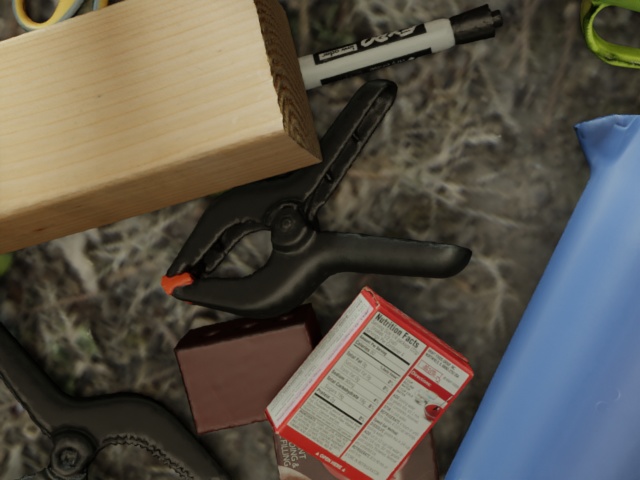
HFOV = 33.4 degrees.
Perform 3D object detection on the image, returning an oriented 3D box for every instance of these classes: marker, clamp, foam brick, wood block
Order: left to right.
[{"bbox_3d":[-0.147,0.117,0.616,0.210,0.036,0.164,9,72,-8],"label":"clamp"},{"bbox_3d":[-0.114,-0.061,0.561,0.206,0.090,0.091,-16,82,10],"label":"wood block"},{"bbox_3d":[-0.036,0.072,0.606,0.078,0.053,0.051,-13,96,5],"label":"foam brick"},{"bbox_3d":[-0.004,0.001,0.588,0.171,0.039,0.120,-35,62,10],"label":"clamp"},{"bbox_3d":[0.042,-0.107,0.594,0.121,0.020,0.020,-15,96,6],"label":"marker"}]

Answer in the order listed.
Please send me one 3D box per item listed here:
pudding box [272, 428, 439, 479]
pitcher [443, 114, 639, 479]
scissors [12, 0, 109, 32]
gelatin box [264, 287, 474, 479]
[{"bbox_3d":[0.025,0.148,0.619,0.090,0.039,0.113,-9,97,4],"label":"pudding box"},{"bbox_3d":[0.171,0.068,0.554,0.144,0.149,0.243,17,105,-38],"label":"pitcher"},{"bbox_3d":[-0.095,-0.189,0.596,0.096,0.016,0.202,38,98,-3],"label":"scissors"},{"bbox_3d":[0.026,0.080,0.567,0.073,0.030,0.089,36,95,-24],"label":"gelatin box"}]
